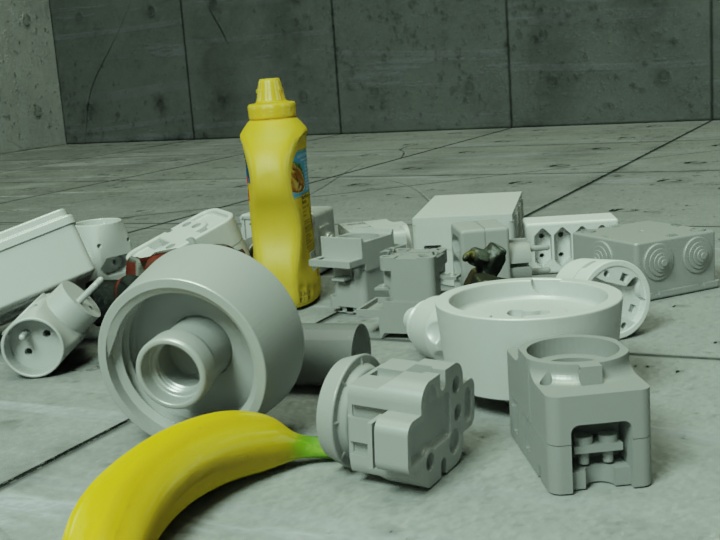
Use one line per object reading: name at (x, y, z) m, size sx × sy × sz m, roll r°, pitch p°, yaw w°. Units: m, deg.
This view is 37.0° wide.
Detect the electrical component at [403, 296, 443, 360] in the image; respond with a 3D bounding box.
electrical component at (0.052, 0.038, 0.727) m, size 0.043 × 0.043 × 0.062 m, roll -10°, pitch 12°, yaw -27°

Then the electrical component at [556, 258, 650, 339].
electrical component at (0.169, 0.018, 0.761) m, size 0.055 × 0.055 × 0.047 m, roll -8°, pitch 8°, yaw -18°

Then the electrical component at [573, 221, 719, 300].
electrical component at (0.235, -0.010, 0.893) m, size 0.100 × 0.048 × 0.100 m, roll -9°, pitch 12°, yaw -25°

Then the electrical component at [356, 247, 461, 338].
electrical component at (0.041, 0.015, 0.796) m, size 0.081 × 0.063 × 0.042 m, roll 0°, pitch 11°, yaw 22°

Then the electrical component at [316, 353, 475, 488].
electrical component at (0.015, 0.072, 0.533) m, size 0.057 × 0.058 × 0.078 m, roll 5°, pitch 15°, yaw 28°

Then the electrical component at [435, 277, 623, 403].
electrical component at (0.099, 0.045, 0.630) m, size 0.108 × 0.060 × 0.108 m, roll -4°, pitch 11°, yaw 1°

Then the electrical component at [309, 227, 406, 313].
electrical component at (0.000, 0.000, 0.888) m, size 0.042 × 0.063 × 0.081 m, roll 3°, pitch 13°, yaw 37°

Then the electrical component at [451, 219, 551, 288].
electrical component at (0.116, -0.006, 0.871) m, size 0.077 × 0.065 × 0.047 m, roll -5°, pitch 11°, yaw -4°

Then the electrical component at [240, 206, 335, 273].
electrical component at (-0.063, -0.030, 1.070) m, size 0.096 × 0.061 × 0.061 m, roll 0°, pitch 12°, yaw 20°

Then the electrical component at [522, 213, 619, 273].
electrical component at (0.194, -0.028, 1.003) m, size 0.083 × 0.047 × 0.075 m, roll -3°, pitch 12°, yaw 5°

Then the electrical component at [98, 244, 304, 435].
electrical component at (-0.091, 0.046, 0.589) m, size 0.108 × 0.108 × 0.060 m, roll -1°, pitch 18°, yaw 17°

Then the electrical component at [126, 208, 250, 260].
electrical component at (-0.147, -0.005, 0.939) m, size 0.095 × 0.059 × 0.054 m, roll -32°, pitch 26°, yaw -24°

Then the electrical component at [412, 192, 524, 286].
electrical component at (0.106, -0.032, 1.014) m, size 0.089 × 0.061 × 0.150 m, roll -2°, pitch 11°, yaw 12°

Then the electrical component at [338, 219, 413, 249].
electrical component at (0.016, -0.017, 1.001) m, size 0.056 × 0.050 × 0.089 m, roll -6°, pitch 11°, yaw -10°

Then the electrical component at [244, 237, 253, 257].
electrical component at (-0.108, -0.006, 1.009) m, size 0.055 × 0.048 × 0.066 m, roll -4°, pitch 8°, yaw 43°

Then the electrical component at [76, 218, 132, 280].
electrical component at (-0.242, -0.002, 0.952) m, size 0.043 × 0.077 × 0.079 m, roll 4°, pitch 14°, yaw 37°

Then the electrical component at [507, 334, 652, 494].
electrical component at (0.106, 0.066, 0.533) m, size 0.050 × 0.055 × 0.089 m, roll -5°, pitch 11°, yaw -4°

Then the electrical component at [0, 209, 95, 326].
electrical component at (-0.274, 0.005, 0.853) m, size 0.109 × 0.056 × 0.109 m, roll -25°, pitch -1°, yaw -21°

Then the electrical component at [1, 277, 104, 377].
electrical component at (-0.217, 0.034, 0.783) m, size 0.079 × 0.044 × 0.077 m, roll -44°, pitch 10°, yaw 6°
